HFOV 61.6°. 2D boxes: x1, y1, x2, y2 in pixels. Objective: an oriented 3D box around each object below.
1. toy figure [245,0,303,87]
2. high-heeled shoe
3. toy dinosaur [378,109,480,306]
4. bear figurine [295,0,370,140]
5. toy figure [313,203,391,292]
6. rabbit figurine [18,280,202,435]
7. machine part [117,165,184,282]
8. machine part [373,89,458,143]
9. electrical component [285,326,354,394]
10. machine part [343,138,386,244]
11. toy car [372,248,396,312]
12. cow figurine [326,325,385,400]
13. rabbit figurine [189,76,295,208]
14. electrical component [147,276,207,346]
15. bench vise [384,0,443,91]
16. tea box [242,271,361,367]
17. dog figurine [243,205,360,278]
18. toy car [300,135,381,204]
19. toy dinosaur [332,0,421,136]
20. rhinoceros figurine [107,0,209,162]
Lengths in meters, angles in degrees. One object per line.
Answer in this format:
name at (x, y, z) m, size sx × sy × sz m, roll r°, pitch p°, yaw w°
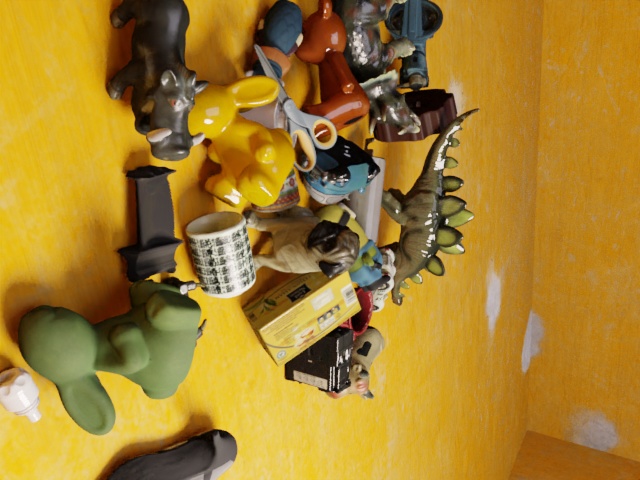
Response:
toy figure at (-0.066, -0.280, 0.796) m, size 0.057 × 0.064 × 0.154 m, roll 52°, pitch 52°, yaw -66°
high-heeled shoe at (-0.214, 0.335, 0.712) m, size 0.249 × 0.086 × 0.145 m, roll -31°, pitch 155°, yaw -31°
toy dinosaur at (0.211, -0.050, 1.111) m, size 0.105 × 0.199 × 0.470 m, roll -38°, pitch 140°, yaw -51°
bear figurine at (0.001, -0.276, 0.876) m, size 0.120 × 0.132 × 0.195 m, roll 175°, pitch -109°, yaw -83°
toy figure at (0.054, 0.014, 0.972) m, size 0.180 × 0.082 × 0.089 m, roll 58°, pitch 30°, yaw -5°
rabbit figurine at (-0.237, 0.117, 0.586) m, size 0.170 × 0.121 × 0.159 m, roll 8°, pitch 101°, yaw -33°
machine part at (-0.205, -0.021, 0.654) m, size 0.084 × 0.039 × 0.138 m, roll -10°, pitch 106°, yaw -53°
machine part at (0.193, -0.259, 1.110) m, size 0.179 × 0.180 × 0.056 m, roll -48°, pitch 132°, yaw -42°
electrical component at (-0.002, 0.189, 0.942) m, size 0.058 × 0.115 × 0.134 m, roll -14°, pitch 110°, yaw -58°
machine part at (0.083, -0.079, 1.057) m, size 0.079 × 0.079 × 0.243 m, roll 2°, pitch 93°, yaw -57°
toy car at (0.120, 0.086, 1.103) m, size 0.201 × 0.056 × 0.073 m, roll 100°, pitch -4°, yaw -61°
cow figurine at (0.067, 0.238, 1.049) m, size 0.195 × 0.127 × 0.085 m, roll -40°, pitch 126°, yaw -50°
rabbit figurine at (-0.112, -0.143, 0.703) m, size 0.173 × 0.122 × 0.162 m, roll 38°, pitch 76°, yaw -29°
electrical component at (-0.187, 0.094, 0.697) m, size 0.078 × 0.045 × 0.102 m, roll -18°, pitch 112°, yaw -56°
bench vise at (0.188, -0.429, 1.089) m, size 0.240 × 0.129 × 0.223 m, roll 76°, pitch 26°, yaw -61°
tea box at (-0.027, 0.112, 0.867) m, size 0.170 × 0.068 × 0.098 m, roll -31°, pitch 128°, yaw -16°
dog figurine at (-0.002, 0.001, 0.834) m, size 0.172 × 0.191 × 0.121 m, roll -37°, pitch 126°, yaw -50°
toy car at (0.025, -0.111, 0.935) m, size 0.161 × 0.109 × 0.103 m, roll -28°, pitch 153°, yaw -52°
toy dinosaur at (0.076, -0.378, 0.960) m, size 0.192 × 0.131 × 0.404 m, roll -47°, pitch 127°, yaw -43°
rhinoceros figurine at (-0.175, -0.183, 0.603) m, size 0.073 × 0.112 × 0.190 m, roll -1°, pitch 89°, yaw -59°
